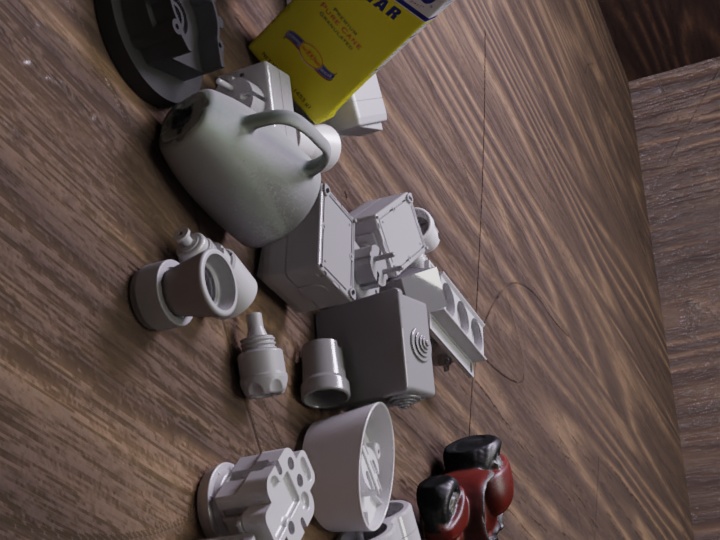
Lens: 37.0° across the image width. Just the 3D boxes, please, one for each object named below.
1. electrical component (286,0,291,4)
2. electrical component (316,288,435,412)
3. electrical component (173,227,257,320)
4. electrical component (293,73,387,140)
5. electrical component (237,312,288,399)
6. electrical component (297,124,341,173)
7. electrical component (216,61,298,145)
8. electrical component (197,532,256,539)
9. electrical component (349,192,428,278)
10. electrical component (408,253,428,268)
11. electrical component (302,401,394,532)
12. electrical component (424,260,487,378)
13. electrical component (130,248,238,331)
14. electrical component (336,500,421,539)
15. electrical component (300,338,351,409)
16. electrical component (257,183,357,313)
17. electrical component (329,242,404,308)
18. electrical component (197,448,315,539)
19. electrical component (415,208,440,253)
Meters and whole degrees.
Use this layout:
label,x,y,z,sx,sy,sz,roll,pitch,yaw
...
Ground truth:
label,x,y,z,sx,sy,sz,roll,pitch,yaw
electrical component,-0.030,-0.253,1.039,0.078,0.057,0.113,18,61,-65
electrical component,0.013,0.071,0.907,0.048,0.100,0.099,22,57,-50
electrical component,-0.103,0.000,0.742,0.078,0.040,0.040,56,30,-40
electrical component,-0.017,-0.152,1.007,0.096,0.062,0.061,-29,105,-67
electrical component,-0.073,0.062,0.787,0.035,0.035,0.061,20,57,-64
electrical component,-0.051,-0.110,0.931,0.065,0.044,0.044,5,73,-62
electrical component,-0.090,-0.127,0.838,0.077,0.047,0.065,19,61,-63
electrical component,-0.093,0.199,0.639,0.089,0.050,0.055,-50,124,-63
electrical component,0.013,-0.027,1.018,0.096,0.061,0.061,-39,114,-57
electrical component,0.054,-0.015,1.125,0.061,0.035,0.035,60,24,-6
electrical component,-0.004,0.159,0.859,0.099,0.064,0.099,-13,90,-68
electrical component,0.081,0.055,1.123,0.121,0.063,0.078,48,36,-50
electrical component,-0.113,0.013,0.690,0.045,0.055,0.045,-13,90,-68
electrical component,0.013,0.246,0.866,0.138,0.052,0.073,-29,104,-67
electrical component,-0.029,0.084,0.875,0.040,0.040,0.046,46,32,-52
electrical component,-0.043,-0.022,0.871,0.061,0.061,0.096,48,36,-50
electrical component,0.000,0.000,0.943,0.083,0.076,0.047,55,31,-43
electrical component,-0.070,0.154,0.711,0.078,0.057,0.058,-58,130,-61
electrical component,0.065,-0.042,1.173,0.046,0.040,0.040,44,38,-63
